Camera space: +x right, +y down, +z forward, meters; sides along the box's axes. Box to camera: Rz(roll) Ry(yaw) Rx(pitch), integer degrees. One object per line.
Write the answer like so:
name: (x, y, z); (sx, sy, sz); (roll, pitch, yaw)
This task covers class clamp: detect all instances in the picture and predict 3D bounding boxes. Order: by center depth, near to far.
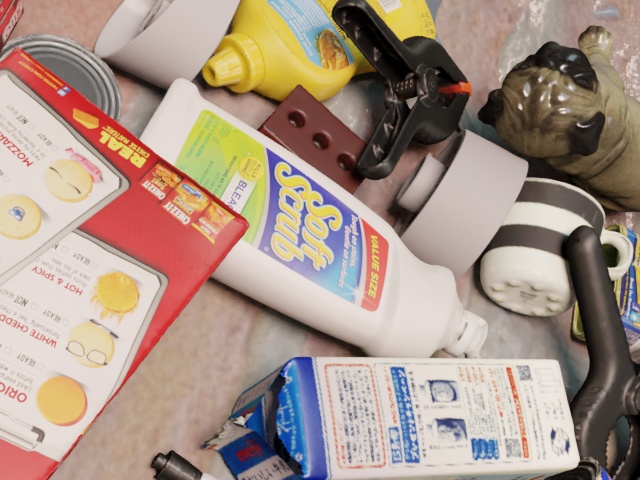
clamp: (0.210, 0.100, 0.742); (0.164, 0.036, 0.210); (26, 80, -23)
clamp: (0.059, -0.115, 0.750); (0.171, 0.039, 0.120); (-29, 114, -60)

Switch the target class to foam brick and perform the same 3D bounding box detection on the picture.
foam brick: (-0.010, -0.057, 0.736); (0.078, 0.051, 0.053); (41, 54, -6)

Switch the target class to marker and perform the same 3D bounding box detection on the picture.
marker: (-0.046, 0.160, 0.628); (0.121, 0.020, 0.020); (34, 55, -10)

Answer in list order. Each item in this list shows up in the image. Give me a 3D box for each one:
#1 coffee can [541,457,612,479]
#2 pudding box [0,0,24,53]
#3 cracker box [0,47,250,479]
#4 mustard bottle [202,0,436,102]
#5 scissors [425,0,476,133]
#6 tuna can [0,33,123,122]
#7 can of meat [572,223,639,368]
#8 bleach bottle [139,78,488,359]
coffee can: (0.182, 0.223, 0.671); (0.140, 0.103, 0.102); (48, 53, 0)
pudding box: (-0.245, -0.130, 0.630); (0.113, 0.039, 0.090); (18, 56, 0)
cracker box: (-0.162, 0.023, 0.544); (0.164, 0.072, 0.213); (37, 51, -2)
mustard bottle: (-0.007, -0.149, 0.778); (0.191, 0.058, 0.096); (-29, 81, -36)
scissors: (0.098, -0.169, 0.874); (0.096, 0.016, 0.202); (-31, 84, -36)
tuna can: (-0.170, -0.085, 0.671); (0.086, 0.034, 0.086); (12, 61, -24)
can of meat: (0.247, 0.047, 0.824); (0.084, 0.058, 0.102); (25, 57, -14)
bleach bottle: (-0.004, 0.001, 0.683); (0.250, 0.068, 0.102); (28, 62, -7)
